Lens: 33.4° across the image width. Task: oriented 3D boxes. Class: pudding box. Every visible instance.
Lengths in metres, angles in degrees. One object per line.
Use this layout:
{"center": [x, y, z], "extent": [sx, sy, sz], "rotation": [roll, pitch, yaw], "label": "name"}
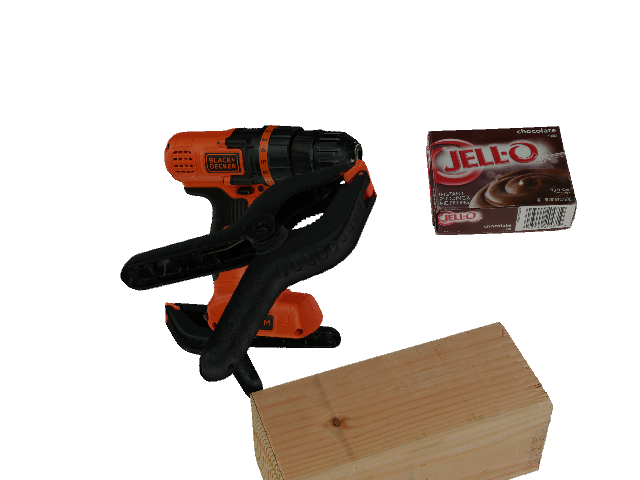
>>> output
{"center": [0.146, -0.050, 0.876], "extent": [0.113, 0.090, 0.039], "rotation": [-1, -40, 0], "label": "pudding box"}

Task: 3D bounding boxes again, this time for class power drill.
{"center": [-0.044, -0.010, 0.947], "extent": [0.185, 0.188, 0.057], "rotation": [2, 17, 25], "label": "power drill"}

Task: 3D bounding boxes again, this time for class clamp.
{"center": [-0.032, 0.013, 0.661], "extent": [0.171, 0.120, 0.039], "rotation": [-31, -39, -6], "label": "clamp"}
{"center": [-0.103, 0.118, 1.234], "extent": [0.210, 0.036, 0.164], "rotation": [14, 25, 24], "label": "clamp"}

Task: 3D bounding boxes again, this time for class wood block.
{"center": [0.059, 0.146, 0.812], "extent": [0.206, 0.090, 0.091], "rotation": [-14, 45, -13], "label": "wood block"}
